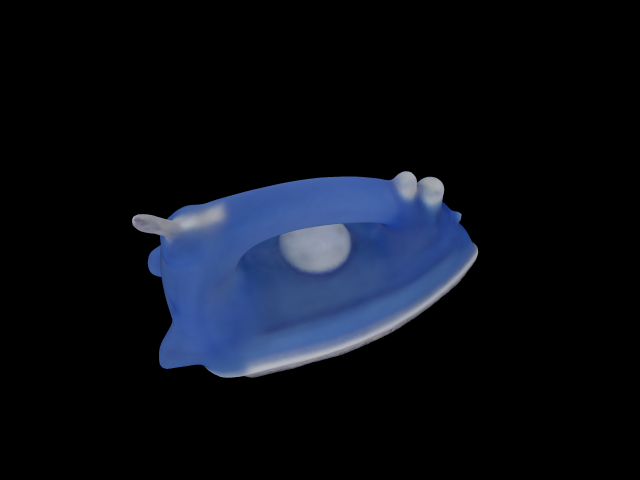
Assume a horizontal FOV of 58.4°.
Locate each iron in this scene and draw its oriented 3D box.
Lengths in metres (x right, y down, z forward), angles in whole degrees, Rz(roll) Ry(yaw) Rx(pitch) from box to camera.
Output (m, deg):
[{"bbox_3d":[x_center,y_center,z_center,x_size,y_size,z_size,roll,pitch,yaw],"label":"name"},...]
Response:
[{"bbox_3d":[0.004,0.001,0.400,0.258,0.141,0.118,-14,57,-9],"label":"iron"}]
